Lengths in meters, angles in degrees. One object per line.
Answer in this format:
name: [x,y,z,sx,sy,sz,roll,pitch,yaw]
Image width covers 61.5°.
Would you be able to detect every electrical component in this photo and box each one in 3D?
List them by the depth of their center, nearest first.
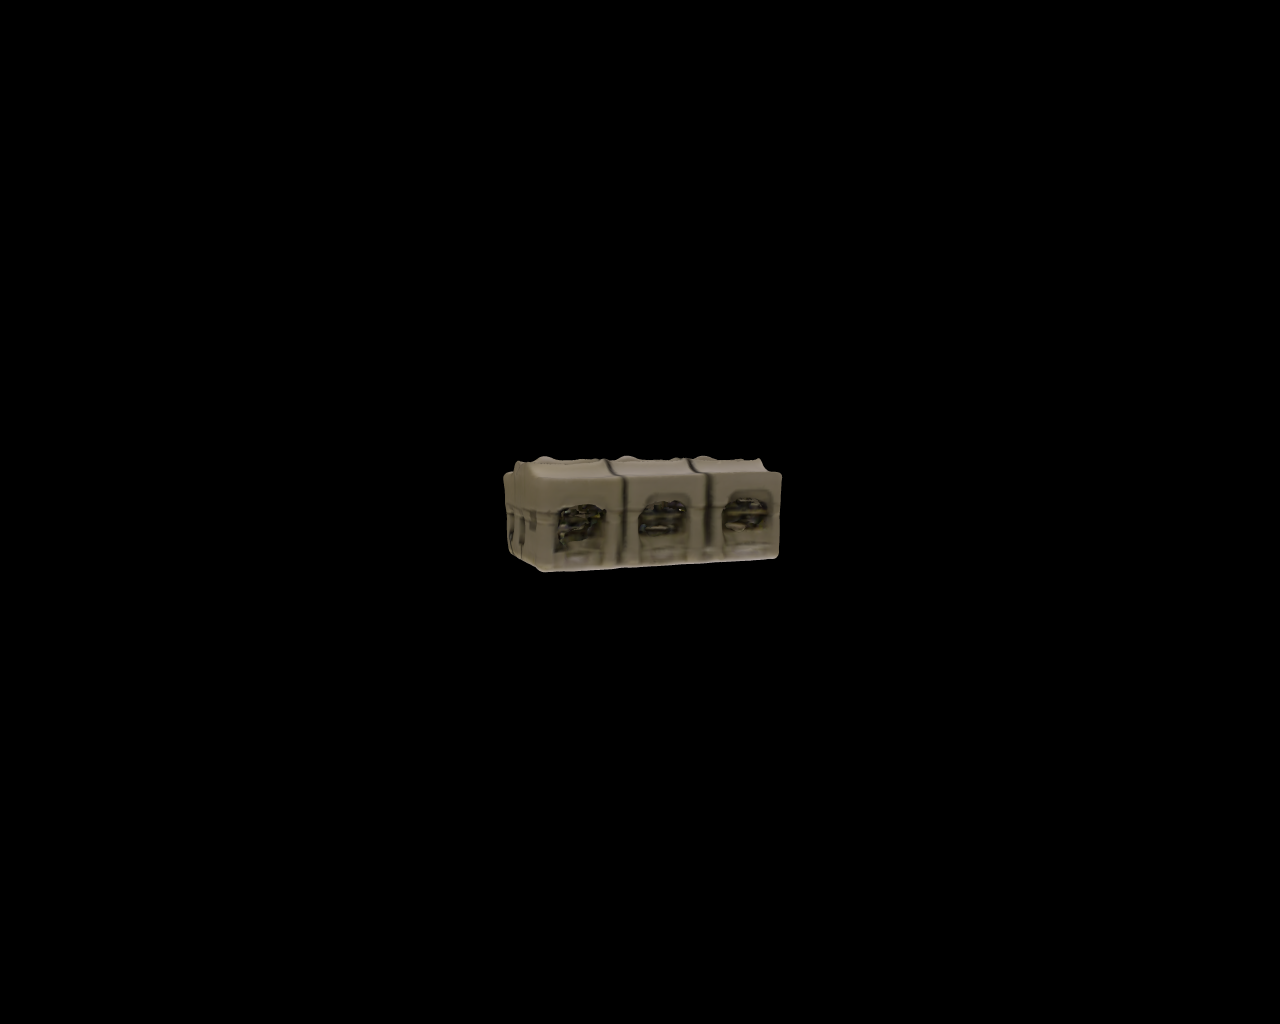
electrical component: [0.001,-0.003,0.650,0.150,0.061,0.089,-1,4,-20]
